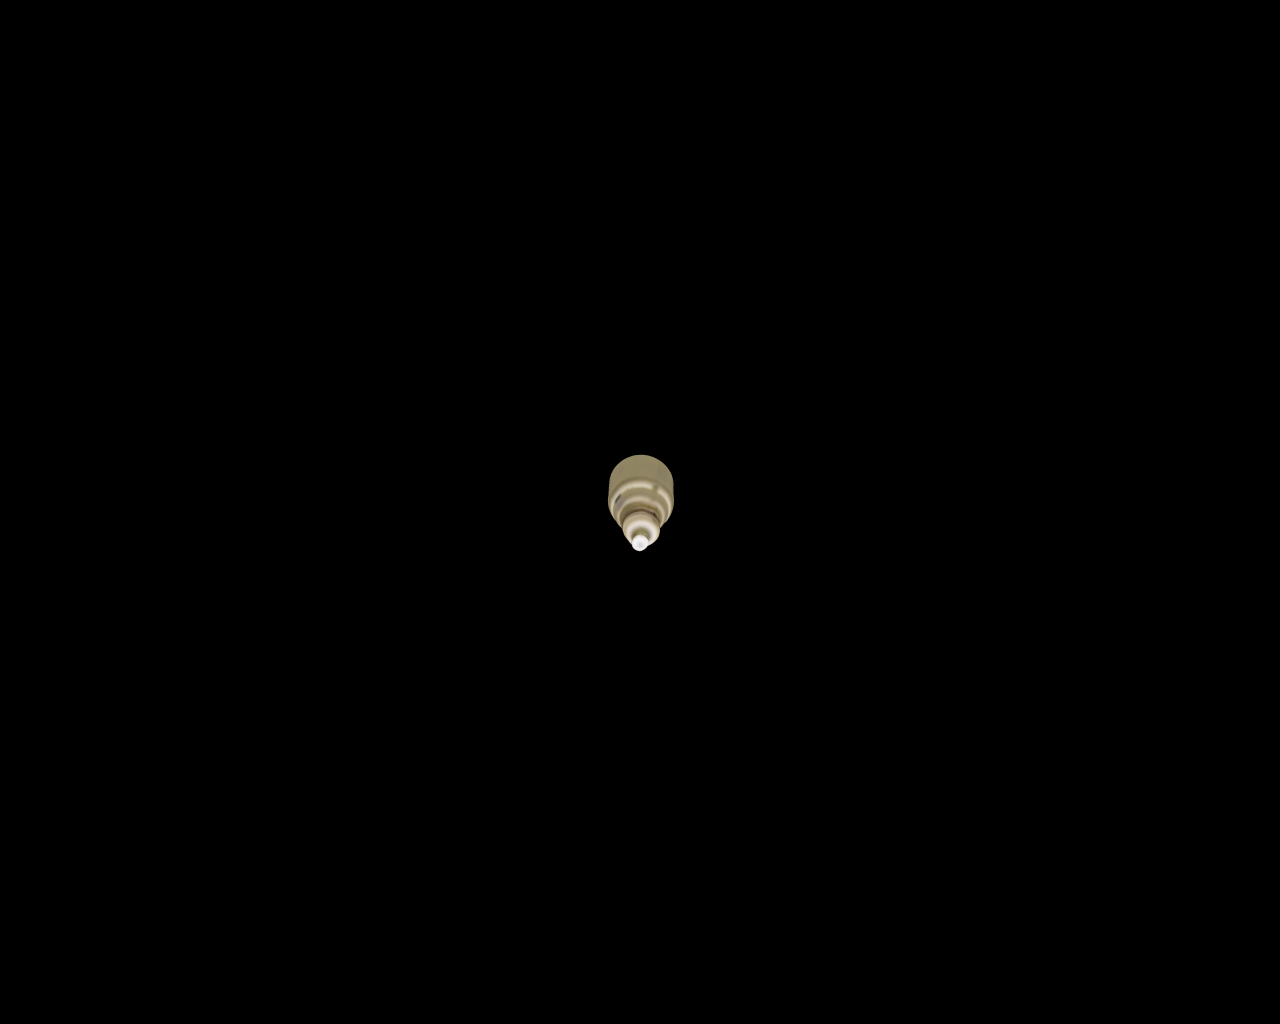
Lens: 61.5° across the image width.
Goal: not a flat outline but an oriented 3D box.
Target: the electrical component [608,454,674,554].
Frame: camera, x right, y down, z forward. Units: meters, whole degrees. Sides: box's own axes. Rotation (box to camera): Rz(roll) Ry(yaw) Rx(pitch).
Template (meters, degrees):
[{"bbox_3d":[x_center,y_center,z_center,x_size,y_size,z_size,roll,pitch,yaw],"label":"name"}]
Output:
[{"bbox_3d":[0.001,-0.003,0.650,0.040,0.040,0.078,0,34,0],"label":"electrical component"}]
